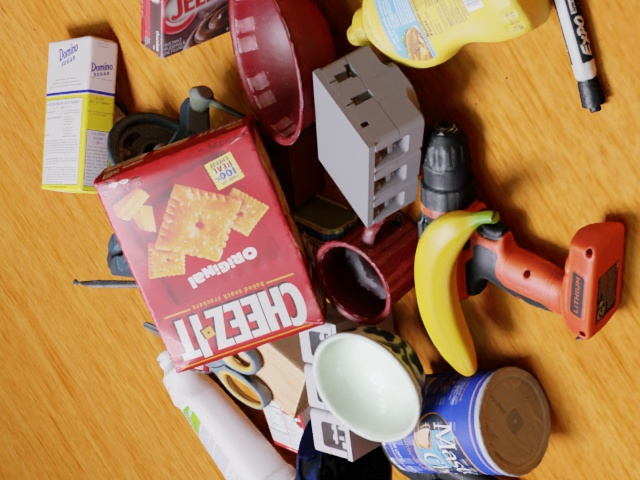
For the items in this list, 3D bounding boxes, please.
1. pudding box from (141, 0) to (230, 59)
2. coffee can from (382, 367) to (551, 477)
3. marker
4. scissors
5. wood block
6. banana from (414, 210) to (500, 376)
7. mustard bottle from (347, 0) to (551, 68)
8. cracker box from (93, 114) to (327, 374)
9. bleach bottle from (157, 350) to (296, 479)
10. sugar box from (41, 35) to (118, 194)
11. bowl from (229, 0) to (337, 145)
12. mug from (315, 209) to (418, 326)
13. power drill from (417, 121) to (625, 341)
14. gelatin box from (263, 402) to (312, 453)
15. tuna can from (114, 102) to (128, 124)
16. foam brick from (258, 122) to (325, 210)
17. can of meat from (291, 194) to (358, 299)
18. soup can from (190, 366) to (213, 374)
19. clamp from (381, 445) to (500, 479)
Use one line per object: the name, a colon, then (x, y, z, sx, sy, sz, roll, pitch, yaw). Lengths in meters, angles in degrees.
pudding box: (-0.116, -0.232, 1.004, 0.039, 0.113, 0.090, 37, 140, 26)
coffee can: (0.142, 0.181, 1.060, 0.141, 0.102, 0.103, -13, 108, 50)
marker: (0.196, -0.154, 0.815, 0.020, 0.020, 0.121, 1, 119, 46)
scissors: (-0.132, 0.121, 1.224, 0.202, 0.016, 0.096, 34, 138, 24)
wood block: (-0.071, 0.094, 1.227, 0.206, 0.090, 0.090, 37, 140, 20)
banana: (0.115, 0.043, 0.950, 0.070, 0.037, 0.198, 33, 142, 32)
mustard bottle: (0.090, -0.192, 0.865, 0.192, 0.058, 0.096, -12, 107, 50)
cracker box: (-0.104, 0.006, 1.051, 0.164, 0.072, 0.213, -19, 105, 8)
bleach bottle: (-0.134, 0.241, 1.414, 0.251, 0.068, 0.103, 50, 150, 20)
sugar box: (-0.279, -0.143, 1.238, 0.094, 0.048, 0.176, 5, 89, 45)
bowl: (-0.029, -0.171, 0.982, 0.162, 0.055, 0.162, 53, 153, 42)
mug: (0.056, 0.015, 1.039, 0.093, 0.081, 0.117, 31, 137, 27)
power drill: (0.169, -0.004, 0.930, 0.188, 0.057, 0.184, 23, 137, 37)
gelatin box: (-0.034, 0.224, 1.337, 0.073, 0.030, 0.089, 12, 127, 43)
tuna can: (-0.259, -0.128, 1.299, 0.086, 0.033, 0.086, 27, 135, 30)
foam brick: (-0.033, -0.081, 1.084, 0.053, 0.051, 0.078, 19, 131, 36)
can of meat: (-0.007, 0.001, 1.117, 0.102, 0.057, 0.084, 24, 131, 32)
soup can: (-0.142, 0.109, 1.331, 0.069, 0.068, 0.102, 36, 139, 22)
clamp: (0.134, 0.250, 1.175, 0.210, 0.036, 0.165, 51, 142, 8)
